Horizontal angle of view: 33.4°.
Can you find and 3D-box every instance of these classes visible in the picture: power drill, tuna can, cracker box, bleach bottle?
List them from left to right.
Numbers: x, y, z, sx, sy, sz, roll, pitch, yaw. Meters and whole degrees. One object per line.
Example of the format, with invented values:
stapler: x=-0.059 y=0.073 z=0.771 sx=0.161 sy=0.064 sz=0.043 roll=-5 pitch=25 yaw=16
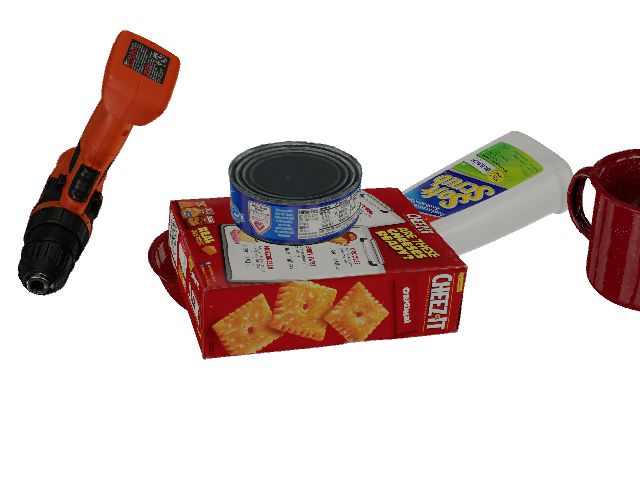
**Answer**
power drill: x=-0.185 y=-0.065 z=0.871 sx=0.057 sy=0.188 sz=0.184 roll=26 pitch=32 yaw=-19
tuna can: x=-0.016 y=-0.031 z=0.689 sx=0.086 sy=0.034 sz=0.086 roll=1 pitch=31 yaw=-1
cracker box: x=-0.009 y=0.022 z=0.892 sx=0.213 sy=0.072 sz=0.164 roll=-4 pitch=27 yaw=-16
bleach bottle: x=0.124 y=-0.021 z=1.057 sx=0.250 sy=0.068 sz=0.103 roll=-28 pitch=45 yaw=-20

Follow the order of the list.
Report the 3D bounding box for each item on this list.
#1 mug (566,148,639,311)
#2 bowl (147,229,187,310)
mug: x=0.216 y=-0.010 z=0.726 sx=0.093 sy=0.081 sz=0.117 roll=-26 pitch=40 yaw=-34
bowl: x=-0.097 y=0.038 z=1.100 sx=0.162 sy=0.055 sz=0.162 roll=5 pitch=29 yaw=-3
